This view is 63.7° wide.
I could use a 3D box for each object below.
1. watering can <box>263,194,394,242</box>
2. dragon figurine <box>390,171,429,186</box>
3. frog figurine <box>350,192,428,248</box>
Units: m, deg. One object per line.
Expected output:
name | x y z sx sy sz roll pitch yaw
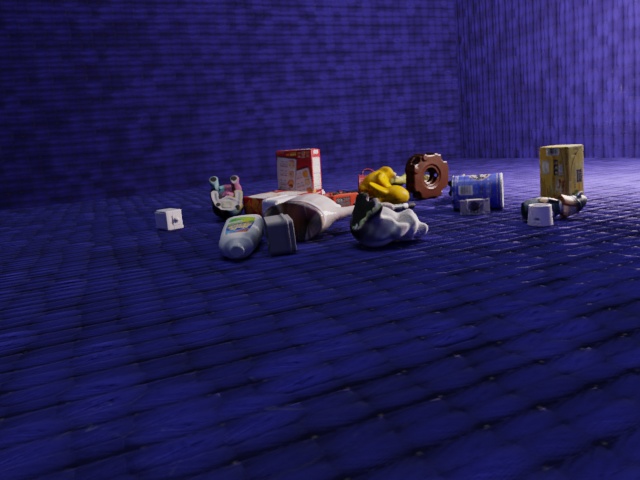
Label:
watering can | 0.004 -0.066 1.321 0.347 0.103 0.227 -2 12 18
dragon figurine | 0.359 -0.249 2.158 0.242 0.123 0.410 -8 -5 23
frog figurine | 0.150 -0.026 1.142 0.158 0.124 0.137 30 -15 -24
